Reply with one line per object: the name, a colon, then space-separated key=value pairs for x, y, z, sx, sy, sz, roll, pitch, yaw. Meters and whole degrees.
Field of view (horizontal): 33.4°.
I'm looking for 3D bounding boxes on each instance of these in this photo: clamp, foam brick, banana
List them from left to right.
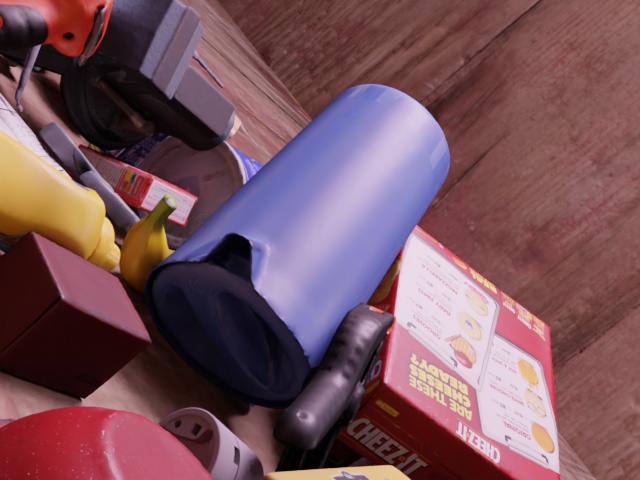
foam brick: x=-0.138 y=0.041 z=0.560 sx=0.051 sy=0.053 sz=0.078 roll=55 pitch=9 yaw=34
banana: x=-0.105 y=0.017 z=0.791 sx=0.037 sy=0.069 sz=0.197 roll=62 pitch=3 yaw=14
clamp: x=0.006 y=0.093 z=0.639 sx=0.039 sy=0.171 sz=0.120 roll=25 pitch=-37 yaw=4

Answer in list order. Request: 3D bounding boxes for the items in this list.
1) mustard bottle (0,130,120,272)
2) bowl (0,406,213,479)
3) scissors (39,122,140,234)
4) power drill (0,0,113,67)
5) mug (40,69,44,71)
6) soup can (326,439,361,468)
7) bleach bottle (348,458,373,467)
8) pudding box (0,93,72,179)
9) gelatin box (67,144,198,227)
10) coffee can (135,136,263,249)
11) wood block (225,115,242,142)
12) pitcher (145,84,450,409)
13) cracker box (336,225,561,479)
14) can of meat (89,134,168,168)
mustard bottle: x=-0.174 y=-0.025 z=0.578 sx=0.096 sy=0.058 sz=0.191 roll=8 pitch=-19 yaw=33
bowl: x=-0.081 y=0.127 z=0.462 sx=0.162 sy=0.055 sz=0.162 roll=48 pitch=8 yaw=-9
scissors: x=-0.138 y=-0.010 z=0.783 sx=0.096 sy=0.016 sz=0.201 roll=44 pitch=-8 yaw=44
power drill: x=-0.234 y=-0.159 z=0.637 sx=0.187 sy=0.057 sz=0.184 roll=-19 pitch=67 yaw=-39
mug: x=-0.255 y=-0.220 z=0.967 sx=0.081 sy=0.093 sz=0.117 roll=45 pitch=-22 yaw=3
soup can: x=0.038 y=0.136 z=0.886 sx=0.068 sy=0.102 sz=0.068 roll=48 pitch=7 yaw=-8
bleach bottle: x=0.051 y=0.197 z=0.799 sx=0.103 sy=0.068 sz=0.250 roll=27 pitch=3 yaw=26
pudding box: x=-0.214 y=-0.064 z=0.683 sx=0.113 sy=0.039 sz=0.090 roll=52 pitch=5 yaw=0
gelatin box: x=-0.150 y=-0.044 z=0.864 sx=0.073 sy=0.030 sz=0.089 roll=24 pitch=0 yaw=20
coffee can: x=-0.092 y=-0.034 z=0.968 sx=0.103 sy=0.103 sz=0.140 roll=52 pitch=8 yaw=17
wood block: x=-0.186 y=-0.167 z=1.124 sx=0.206 sy=0.090 sz=0.091 roll=48 pitch=9 yaw=-9
pitcher: x=-0.005 y=0.001 z=0.778 sx=0.145 sy=0.149 sz=0.242 roll=52 pitch=52 yaw=-16
cracker box: x=0.097 y=0.102 z=0.808 sx=0.164 sy=0.072 sz=0.213 roll=37 pitch=31 yaw=-14
can of meat: x=-0.160 y=-0.102 z=0.985 sx=0.057 sy=0.084 sz=0.102 roll=46 pitch=8 yaw=-18
